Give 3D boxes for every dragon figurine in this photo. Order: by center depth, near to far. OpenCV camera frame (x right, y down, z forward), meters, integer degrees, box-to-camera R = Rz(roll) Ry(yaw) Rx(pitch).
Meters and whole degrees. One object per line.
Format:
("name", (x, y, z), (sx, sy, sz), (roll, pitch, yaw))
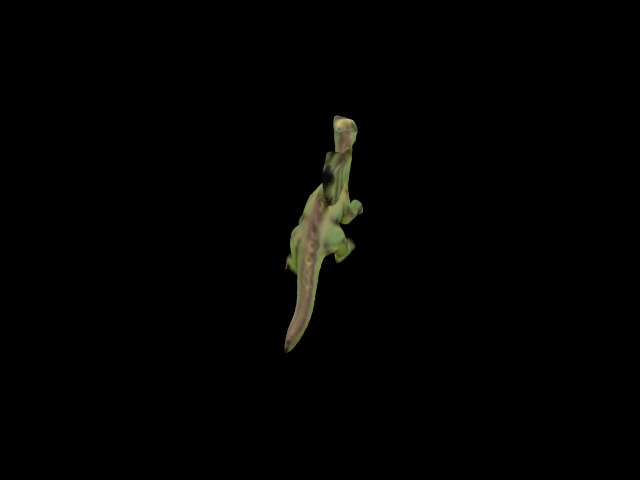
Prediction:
("dragon figurine", (0.003, -0.043, 0.850), (0.122, 0.420, 0.237), (9, -34, 7))
